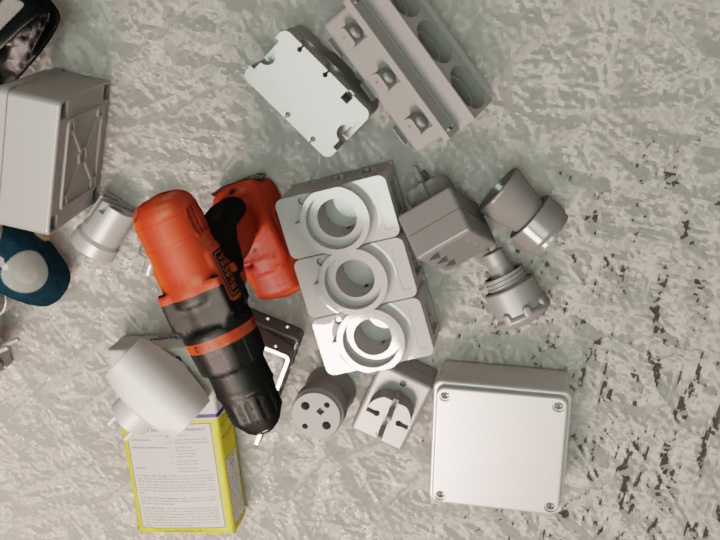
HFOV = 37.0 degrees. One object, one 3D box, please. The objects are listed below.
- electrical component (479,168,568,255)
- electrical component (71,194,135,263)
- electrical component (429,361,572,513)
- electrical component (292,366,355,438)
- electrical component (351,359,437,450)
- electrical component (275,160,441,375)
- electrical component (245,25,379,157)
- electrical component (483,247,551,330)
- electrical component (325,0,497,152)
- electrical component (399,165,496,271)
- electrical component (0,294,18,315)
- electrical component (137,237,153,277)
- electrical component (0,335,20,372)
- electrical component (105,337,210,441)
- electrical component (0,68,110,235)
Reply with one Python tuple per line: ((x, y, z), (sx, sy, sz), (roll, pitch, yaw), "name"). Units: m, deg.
((0.126, -0.045, 0.827), (0.055, 0.045, 0.045), (40, 110, -4), "electrical component")
((-0.213, -0.035, 0.898), (0.040, 0.040, 0.046), (35, 105, -2), "electrical component")
((0.115, 0.136, 0.882), (0.109, 0.056, 0.108), (4, 108, 9), "electrical component")
((-0.031, 0.111, 0.902), (0.045, 0.055, 0.045), (3, 107, 11), "electrical component")
((0.025, 0.113, 0.881), (0.047, 0.076, 0.065), (25, 111, 2), "electrical component")
((0.000, 0.000, 0.857), (0.089, 0.061, 0.150), (-13, 105, 14), "electrical component")
((-0.035, -0.138, 0.821), (0.089, 0.055, 0.050), (44, 110, -5), "electrical component")
((0.118, 0.013, 0.849), (0.048, 0.048, 0.062), (-26, 94, 17), "electrical component")
((0.035, -0.154, 0.798), (0.063, 0.078, 0.121), (-30, 101, 41), "electrical component")
((0.061, -0.047, 0.833), (0.047, 0.066, 0.076), (-30, 71, 18), "electrical component")
((-0.322, 0.026, 0.924), (0.044, 0.065, 0.044), (3, 108, 10), "electrical component")
((-0.169, -0.023, 0.896), (0.035, 0.035, 0.061), (21, 113, 3), "electrical component")
((-0.331, 0.075, 0.933), (0.076, 0.083, 0.047), (-21, 103, 16), "electrical component")
((-0.178, 0.109, 0.889), (0.077, 0.044, 0.079), (43, 108, -4), "electrical component")
((-0.245, -0.096, 0.848), (0.056, 0.108, 0.108), (13, 110, 4), "electrical component")
